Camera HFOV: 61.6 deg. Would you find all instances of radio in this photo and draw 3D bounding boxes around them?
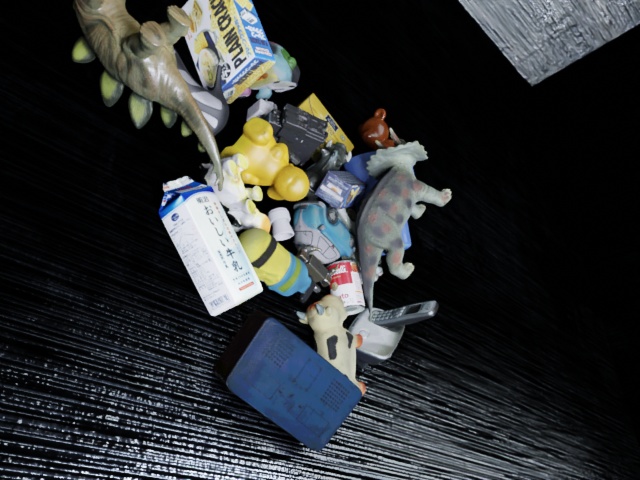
[{"bbox_3d":[-0.051,0.233,0.883,0.229,0.073,0.131,43,75,-20],"label":"radio"}]

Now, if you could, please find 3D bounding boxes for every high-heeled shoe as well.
[{"bbox_3d":[-0.287,-0.289,1.011,0.249,0.086,0.145,12,90,-25],"label":"high-heeled shoe"}]

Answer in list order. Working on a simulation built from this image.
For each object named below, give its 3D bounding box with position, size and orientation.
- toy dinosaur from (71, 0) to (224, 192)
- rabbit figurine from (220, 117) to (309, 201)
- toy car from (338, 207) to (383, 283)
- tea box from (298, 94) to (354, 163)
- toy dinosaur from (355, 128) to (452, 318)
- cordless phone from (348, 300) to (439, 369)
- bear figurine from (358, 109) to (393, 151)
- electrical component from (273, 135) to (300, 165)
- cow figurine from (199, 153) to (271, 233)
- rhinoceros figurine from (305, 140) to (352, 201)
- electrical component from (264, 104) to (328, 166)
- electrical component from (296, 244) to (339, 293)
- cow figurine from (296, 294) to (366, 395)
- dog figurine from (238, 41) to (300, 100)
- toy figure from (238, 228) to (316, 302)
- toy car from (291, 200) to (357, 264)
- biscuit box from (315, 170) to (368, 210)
[{"bbox_3d":[-0.288,-0.291,0.869,0.471,0.198,0.105,51,46,3],"label":"toy dinosaur"},{"bbox_3d":[-0.093,-0.131,1.059,0.173,0.122,0.162,36,-8,17],"label":"rabbit figurine"},{"bbox_3d":[0.071,0.008,1.213,0.201,0.073,0.056,61,33,-1],"label":"toy car"},{"bbox_3d":[-0.003,-0.256,1.301,0.169,0.068,0.098,49,39,-16],"label":"tea box"},{"bbox_3d":[0.140,-0.054,1.132,0.192,0.131,0.405,33,72,-20],"label":"toy dinosaur"},{"bbox_3d":[0.153,0.186,1.106,0.088,0.184,0.146,60,36,-10],"label":"cordless phone"},{"bbox_3d":[0.158,-0.246,1.444,0.132,0.120,0.196,-24,85,-50],"label":"bear figurine"},{"bbox_3d":[-0.088,-0.187,1.133,0.094,0.063,0.021,41,52,-26],"label":"electrical component"},{"bbox_3d":[-0.159,-0.072,0.992,0.167,0.098,0.068,67,28,-25],"label":"cow figurine"},{"bbox_3d":[0.001,-0.152,1.191,0.073,0.112,0.190,33,46,7],"label":"rhinoceros figurine"},{"bbox_3d":[-0.065,-0.227,1.161,0.134,0.115,0.058,16,52,-26],"label":"electrical component"},{"bbox_3d":[-0.014,0.056,1.077,0.102,0.078,0.045,42,46,-20],"label":"electrical component"},{"bbox_3d":[0.019,0.198,1.028,0.127,0.085,0.195,24,55,-41],"label":"cow figurine"},{"bbox_3d":[-0.142,-0.423,1.161,0.108,0.192,0.219,-17,96,-47],"label":"dog figurine"},{"bbox_3d":[-0.084,0.046,0.996,0.180,0.082,0.089,32,75,-31],"label":"toy figure"},{"bbox_3d":[-0.002,-0.003,1.126,0.161,0.109,0.103,50,60,-33],"label":"toy car"},{"bbox_3d":[0.051,-0.109,1.160,0.063,0.059,0.202,34,13,9],"label":"biscuit box"}]
